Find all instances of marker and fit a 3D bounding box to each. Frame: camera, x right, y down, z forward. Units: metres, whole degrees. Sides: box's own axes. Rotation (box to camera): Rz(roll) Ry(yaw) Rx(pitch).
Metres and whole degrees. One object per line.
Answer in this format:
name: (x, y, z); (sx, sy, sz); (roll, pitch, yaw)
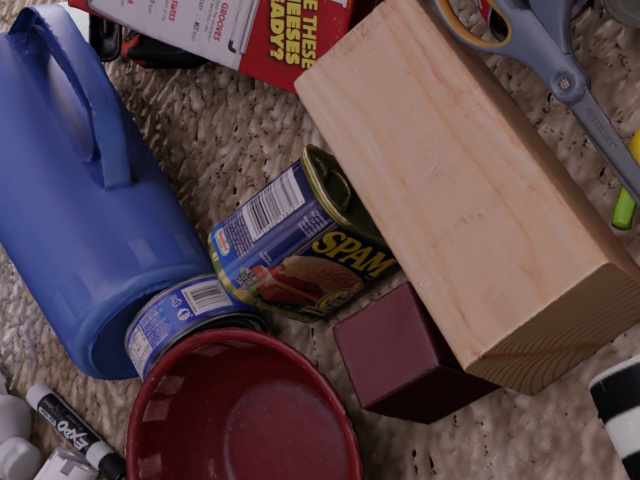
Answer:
marker: (-0.166, 0.137, 0.743); (0.121, 0.020, 0.020); (32, 93, 38)

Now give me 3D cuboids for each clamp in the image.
clamp: (-0.166, -0.251, 0.828); (0.036, 0.165, 0.210); (0, 41, -2)
clamp: (-0.072, -0.186, 0.777); (0.172, 0.039, 0.120); (-20, 57, 20)

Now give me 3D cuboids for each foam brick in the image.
foam brick: (0.053, 0.063, 0.581); (0.053, 0.078, 0.051); (-32, 60, 22)

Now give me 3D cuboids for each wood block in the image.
wood block: (0.081, -0.029, 0.585); (0.090, 0.090, 0.206); (-40, 57, 17)

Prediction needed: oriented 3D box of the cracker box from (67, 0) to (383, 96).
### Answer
cracker box: (-0.055, -0.200, 0.676); (0.214, 0.072, 0.164); (23, 122, 21)

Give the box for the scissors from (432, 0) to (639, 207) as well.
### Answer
scissors: (0.134, -0.100, 0.546); (0.202, 0.016, 0.096); (47, 123, 26)

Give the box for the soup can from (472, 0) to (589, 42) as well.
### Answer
soup can: (0.109, -0.175, 0.630); (0.069, 0.068, 0.102); (-36, 58, 19)

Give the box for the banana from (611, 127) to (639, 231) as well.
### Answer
banana: (0.233, -0.066, 0.528); (0.198, 0.037, 0.069); (-24, 66, 26)

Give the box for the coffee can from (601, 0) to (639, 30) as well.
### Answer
coffee can: (0.182, -0.198, 0.565); (0.103, 0.102, 0.140); (-23, 62, 27)

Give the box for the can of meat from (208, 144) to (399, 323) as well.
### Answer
can of meat: (-0.004, 0.001, 0.627); (0.084, 0.102, 0.057); (-37, 56, 21)

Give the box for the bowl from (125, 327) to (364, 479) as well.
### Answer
bowl: (-0.034, 0.129, 0.618); (0.162, 0.055, 0.162); (1, 91, 31)

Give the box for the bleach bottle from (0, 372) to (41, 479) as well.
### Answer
bleach bottle: (-0.291, 0.102, 0.815); (0.251, 0.068, 0.102); (29, 95, 35)

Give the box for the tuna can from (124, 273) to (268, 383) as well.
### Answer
tuna can: (-0.076, 0.062, 0.665); (0.086, 0.086, 0.034); (-44, 56, 14)

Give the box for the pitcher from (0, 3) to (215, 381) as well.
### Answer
pitcher: (-0.162, -0.033, 0.726); (0.145, 0.149, 0.243); (-39, 59, 4)
